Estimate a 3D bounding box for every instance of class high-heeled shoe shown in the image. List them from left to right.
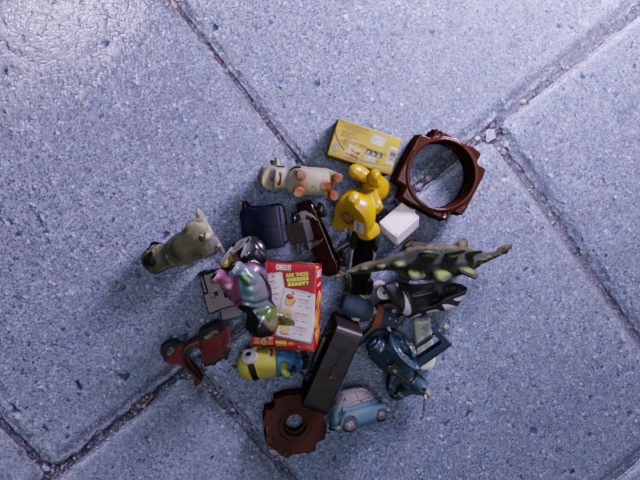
[{"bbox_3d":[0.269,0.129,1.345,0.145,0.086,0.248,-37,141,18],"label":"high-heeled shoe"}]

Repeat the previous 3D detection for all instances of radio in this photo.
[{"bbox_3d":[0.026,0.300,1.339,0.073,0.131,0.229,23,101,-7],"label":"radio"}]

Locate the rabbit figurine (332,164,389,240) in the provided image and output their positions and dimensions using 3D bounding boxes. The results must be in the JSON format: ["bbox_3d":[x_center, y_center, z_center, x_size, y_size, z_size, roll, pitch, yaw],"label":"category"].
[{"bbox_3d":[0.109,-0.111,1.325,0.173,0.122,0.162,-43,138,-34],"label":"rabbit figurine"}]

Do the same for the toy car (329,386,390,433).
[{"bbox_3d":[0.092,0.431,1.386,0.162,0.109,0.103,-15,79,-13],"label":"toy car"}]

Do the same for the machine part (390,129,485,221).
[{"bbox_3d":[0.299,-0.164,1.367,0.201,0.087,0.201,27,91,-9],"label":"machine part"}]

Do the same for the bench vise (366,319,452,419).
[{"bbox_3d":[0.245,0.299,1.358,0.240,0.129,0.223,-41,91,20],"label":"bench vise"}]

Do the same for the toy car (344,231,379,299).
[{"bbox_3d":[0.107,0.059,1.379,0.074,0.056,0.201,7,97,-3],"label":"toy car"}]

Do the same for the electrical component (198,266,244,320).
[{"bbox_3d":[-0.235,0.130,1.349,0.115,0.058,0.134,-16,96,-2],"label":"electrical component"}]

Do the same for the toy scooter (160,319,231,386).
[{"bbox_3d":[-0.296,0.288,1.347,0.184,0.075,0.135,-23,97,-1],"label":"toy scooter"}]

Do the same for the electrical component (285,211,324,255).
[{"bbox_3d":[-0.039,-0.019,1.322,0.045,0.078,0.102,-24,96,-47],"label":"electrical component"}]

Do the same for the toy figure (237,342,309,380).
[{"bbox_3d":[-0.120,0.312,1.364,0.180,0.082,0.089,2,92,-8],"label":"toy figure"}]

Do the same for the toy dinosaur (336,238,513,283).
[{"bbox_3d":[0.261,0.053,1.324,0.472,0.198,0.105,-9,93,-7],"label":"toy dinosaur"}]

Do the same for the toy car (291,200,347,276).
[{"bbox_3d":[-0.003,-0.004,1.364,0.089,0.053,0.202,-21,95,17],"label":"toy car"}]

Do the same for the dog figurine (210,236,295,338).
[{"bbox_3d":[-0.144,0.121,1.267,0.108,0.191,0.219,-22,118,34],"label":"dog figurine"}]

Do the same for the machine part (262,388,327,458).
[{"bbox_3d":[-0.066,0.472,1.394,0.179,0.056,0.179,0,94,-7],"label":"machine part"}]

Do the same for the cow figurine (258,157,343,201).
[{"bbox_3d":[-0.056,-0.151,1.323,0.195,0.127,0.085,1,108,-22],"label":"cow figurine"}]

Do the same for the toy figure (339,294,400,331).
[{"bbox_3d":[0.126,0.181,1.355,0.154,0.058,0.064,22,103,-7],"label":"toy figure"}]

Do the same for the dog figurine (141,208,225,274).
[{"bbox_3d":[-0.337,0.024,1.278,0.190,0.172,0.121,-30,86,-10],"label":"dog figurine"}]

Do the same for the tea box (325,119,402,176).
[{"bbox_3d":[0.107,-0.231,1.350,0.170,0.068,0.098,19,92,-6],"label":"tea box"}]

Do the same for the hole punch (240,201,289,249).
[{"bbox_3d":[-0.139,-0.031,1.333,0.116,0.092,0.142,-9,99,-1],"label":"hole punch"}]
